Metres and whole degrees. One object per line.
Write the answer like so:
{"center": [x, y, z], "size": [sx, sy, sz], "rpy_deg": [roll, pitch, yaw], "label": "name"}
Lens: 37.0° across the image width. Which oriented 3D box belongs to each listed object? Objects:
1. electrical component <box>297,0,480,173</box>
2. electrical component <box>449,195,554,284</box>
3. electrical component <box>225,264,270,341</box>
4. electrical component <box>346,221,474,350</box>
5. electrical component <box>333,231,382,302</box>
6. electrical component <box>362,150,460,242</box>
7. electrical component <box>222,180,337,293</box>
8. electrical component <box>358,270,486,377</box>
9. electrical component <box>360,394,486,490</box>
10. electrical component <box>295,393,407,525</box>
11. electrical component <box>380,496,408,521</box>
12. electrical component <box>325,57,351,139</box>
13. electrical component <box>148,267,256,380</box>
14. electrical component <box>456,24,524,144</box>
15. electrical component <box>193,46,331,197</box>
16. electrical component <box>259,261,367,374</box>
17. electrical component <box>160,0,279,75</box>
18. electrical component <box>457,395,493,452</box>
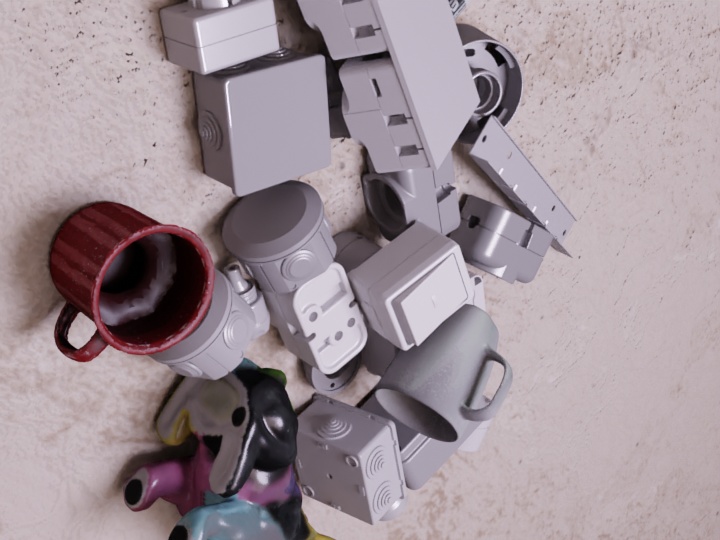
{"center": [0.020, -0.178, 0.801], "size": [0.105, 0.060, 0.186], "rpy_deg": [-57, 134, -45], "label": "electrical component"}
{"center": [0.131, -0.025, 1.014], "size": [0.095, 0.054, 0.059], "rpy_deg": [22, 93, -45], "label": "electrical component"}
{"center": [-0.093, 0.024, 0.849], "size": [0.035, 0.035, 0.061], "rpy_deg": [-31, 125, -28], "label": "electrical component"}
{"center": [0.049, 0.010, 0.877], "size": [0.096, 0.061, 0.061], "rpy_deg": [-37, 132, -17], "label": "electrical component"}
{"center": [0.000, 0.000, 0.913], "size": [0.055, 0.047, 0.055], "rpy_deg": [-19, 121, -35], "label": "electrical component"}
{"center": [0.043, -0.067, 0.915], "size": [0.059, 0.054, 0.095], "rpy_deg": [-31, 127, -28], "label": "electrical component"}
{"center": [-0.061, -0.026, 0.825], "size": [0.080, 0.080, 0.051], "rpy_deg": [-44, 138, -18], "label": "electrical component"}
{"center": [0.055, 0.047, 0.976], "size": [0.113, 0.057, 0.078], "rpy_deg": [-29, 126, -29], "label": "electrical component"}
{"center": [0.055, 0.136, 1.004], "size": [0.113, 0.078, 0.057], "rpy_deg": [-44, 135, -18], "label": "electrical component"}
{"center": [-0.013, 0.167, 0.944], "size": [0.048, 0.100, 0.099], "rpy_deg": [-40, 132, -39], "label": "electrical component"}
{"center": [0.019, 0.212, 1.034], "size": [0.040, 0.040, 0.046], "rpy_deg": [-44, 127, -18], "label": "electrical component"}
{"center": [-0.018, -0.136, 0.837], "size": [0.043, 0.043, 0.062], "rpy_deg": [-44, 131, -18], "label": "electrical component"}
{"center": [-0.121, 0.040, 0.800], "size": [0.080, 0.080, 0.051], "rpy_deg": [-53, 140, -10], "label": "electrical component"}
{"center": [0.091, -0.158, 0.927], "size": [0.099, 0.064, 0.099], "rpy_deg": [-11, 116, -23], "label": "electrical component"}
{"center": [-0.072, -0.112, 0.795], "size": [0.100, 0.048, 0.099], "rpy_deg": [-23, 123, -33], "label": "electrical component"}
{"center": [-0.041, 0.031, 0.881], "size": [0.054, 0.059, 0.095], "rpy_deg": [-39, 131, -23], "label": "electrical component"}
{"center": [-0.099, -0.183, 0.739], "size": [0.066, 0.047, 0.076], "rpy_deg": [-26, 125, -31], "label": "electrical component"}
{"center": [0.103, 0.148, 1.069], "size": [0.055, 0.055, 0.047], "rpy_deg": [5, 109, -43], "label": "electrical component"}
